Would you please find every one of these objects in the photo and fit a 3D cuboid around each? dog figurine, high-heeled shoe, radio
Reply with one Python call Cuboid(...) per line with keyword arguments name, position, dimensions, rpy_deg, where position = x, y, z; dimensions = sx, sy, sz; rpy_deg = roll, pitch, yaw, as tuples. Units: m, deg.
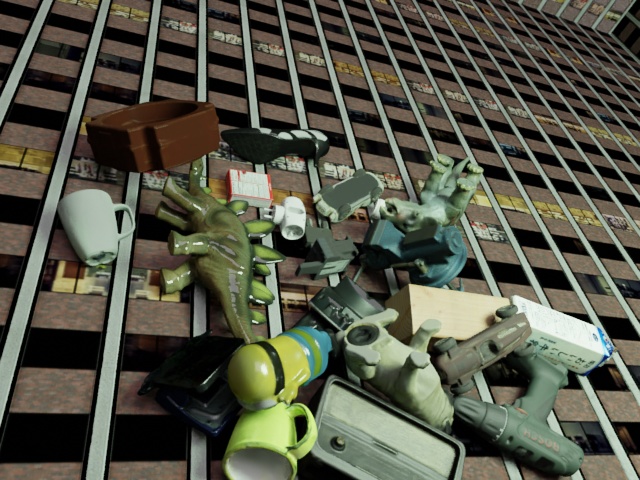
Cuboid(name="dog figurine", position=(0.113, 0.217, 0.821), dimensions=(0.173, 0.190, 0.121), rpy_deg=(11, 36, 33))
Cuboid(name="high-heeled shoe", position=(-0.092, -0.230, 1.192), dimensions=(0.249, 0.086, 0.145), rpy_deg=(17, 40, -17))
Cuboid(name="radio", position=(0.082, 0.303, 0.756), dimensions=(0.230, 0.073, 0.131), rpy_deg=(27, 42, 0))

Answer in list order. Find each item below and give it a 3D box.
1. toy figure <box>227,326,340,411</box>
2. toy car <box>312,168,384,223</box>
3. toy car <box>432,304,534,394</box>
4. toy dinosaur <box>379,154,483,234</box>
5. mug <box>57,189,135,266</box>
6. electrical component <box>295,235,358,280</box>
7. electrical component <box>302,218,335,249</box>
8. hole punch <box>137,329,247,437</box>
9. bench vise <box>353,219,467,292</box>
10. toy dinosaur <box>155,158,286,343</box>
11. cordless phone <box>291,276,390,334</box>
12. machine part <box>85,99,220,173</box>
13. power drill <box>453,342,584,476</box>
Cuboid(name="toy figure", position=(-0.049, 0.165, 0.734), dimensions=(0.180, 0.082, 0.089), rpy_deg=(-24, 83, -48))
Cuboid(name="toy car", position=(0.063, -0.095, 1.153), dimensions=(0.073, 0.056, 0.202), rpy_deg=(48, 47, 13))
Cuboid(name="toy car", position=(0.275, 0.176, 0.884), dimensions=(0.202, 0.053, 0.089), rpy_deg=(-21, 88, -19))
Cuboid(name="toy dinosaur", position=(0.264, -0.077, 1.175), dimensions=(0.131, 0.192, 0.405), rpy_deg=(33, 26, 19))
Cuboid(name="mug", position=(-0.352, -0.016, 0.858), dimensions=(0.109, 0.081, 0.107), rpy_deg=(-6, 64, -38))
Cuboid(name="electrical component", position=(0.003, 0.035, 0.982), dimensions=(0.119, 0.074, 0.048), rpy_deg=(-8, 54, -29))
Cuboid(name="electrical component", position=(-0.002, -0.003, 1.053), dimensions=(0.063, 0.021, 0.094), rpy_deg=(8, 45, -20))
Cuboid(name="hole punch", position=(-0.158, 0.196, 0.743), dimensions=(0.116, 0.092, 0.142), rpy_deg=(1, 32, 35))
Cuboid(name="bench vise", position=(0.192, 0.057, 1.007), dimensions=(0.240, 0.224, 0.129), rpy_deg=(44, 40, -27))
Cuboid(name="toy dinosaur", position=(-0.160, 0.029, 0.887), dimensions=(0.198, 0.105, 0.472), rpy_deg=(3, 51, -27))
Cuboid(name="cordless phone", position=(0.020, 0.162, 0.877), dimensions=(0.147, 0.088, 0.184), rpy_deg=(40, 55, 13))
Cuboid(name="machine part", position=(-0.302, -0.193, 0.988), dimensions=(0.201, 0.087, 0.201), rpy_deg=(14, 34, 34))
Cuboid(name="power drill", position=(0.340, 0.271, 0.913), dimensions=(0.232, 0.086, 0.207), rpy_deg=(33, 39, 7))
